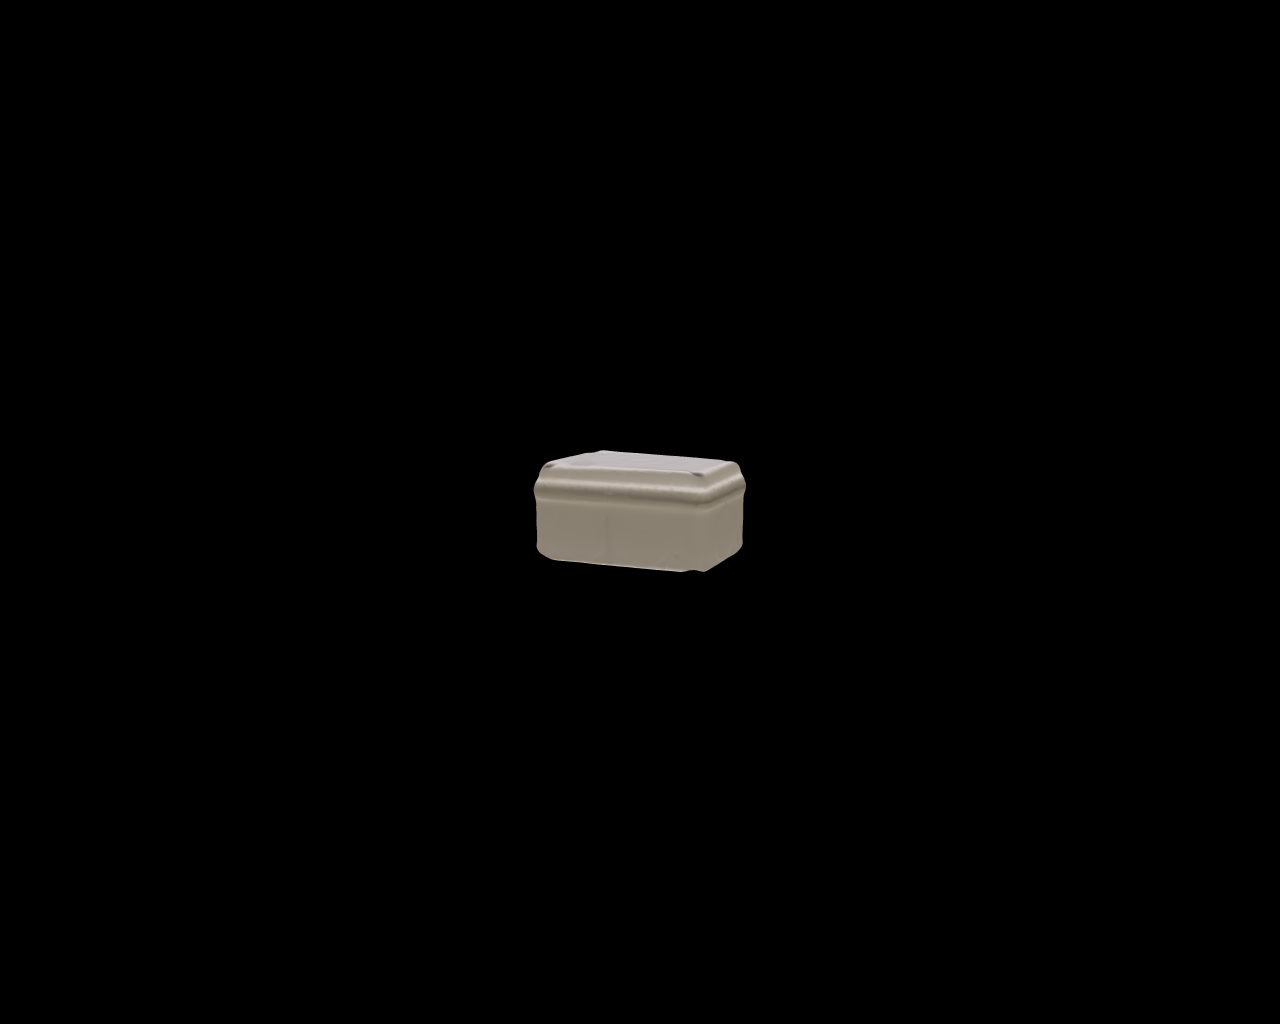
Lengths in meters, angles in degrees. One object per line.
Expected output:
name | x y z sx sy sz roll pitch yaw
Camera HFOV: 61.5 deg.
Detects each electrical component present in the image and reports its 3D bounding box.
electrical component | 0.001 -0.003 0.650 0.113 0.057 0.078 5 12 24
